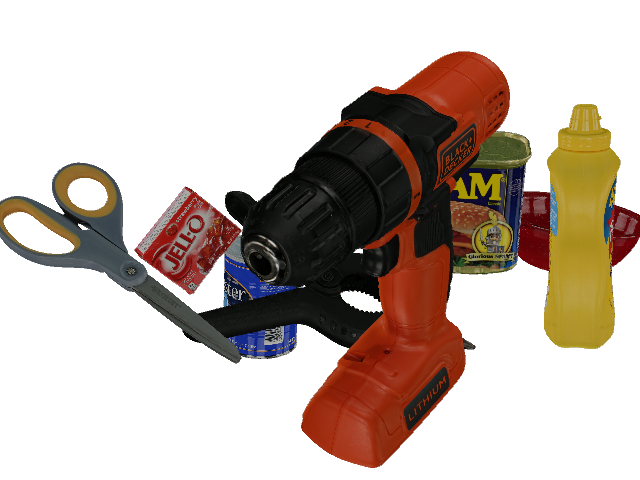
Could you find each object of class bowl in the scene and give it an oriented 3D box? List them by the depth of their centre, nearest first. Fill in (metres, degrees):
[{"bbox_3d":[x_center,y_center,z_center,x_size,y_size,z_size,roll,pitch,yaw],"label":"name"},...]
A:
[{"bbox_3d":[0.256,-0.004,1.112,0.162,0.055,0.162,5,18,-2],"label":"bowl"}]

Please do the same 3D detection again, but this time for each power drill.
[{"bbox_3d":[0.028,0.020,0.517,0.057,0.188,0.184,25,43,27],"label":"power drill"}]

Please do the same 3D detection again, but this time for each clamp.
[{"bbox_3d":[-0.005,0.047,0.880,0.210,0.164,0.036,20,-44,2],"label":"clamp"}]

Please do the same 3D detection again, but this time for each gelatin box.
[{"bbox_3d":[-0.139,0.000,1.121,0.073,0.089,0.030,40,-4,-30],"label":"gelatin box"}]

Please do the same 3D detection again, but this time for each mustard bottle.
[{"bbox_3d":[0.213,-0.015,0.870,0.058,0.192,0.096,2,18,16],"label":"mustard bottle"}]

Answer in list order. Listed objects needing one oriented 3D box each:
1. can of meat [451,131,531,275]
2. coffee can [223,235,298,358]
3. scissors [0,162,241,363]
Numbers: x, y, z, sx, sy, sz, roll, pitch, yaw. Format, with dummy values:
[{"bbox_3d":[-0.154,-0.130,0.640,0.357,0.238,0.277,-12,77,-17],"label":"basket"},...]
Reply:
[{"bbox_3d":[0.086,-0.026,0.715,0.102,0.084,0.057,3,25,6],"label":"can of meat"},{"bbox_3d":[-0.079,0.073,1.427,0.103,0.140,0.103,3,21,-1],"label":"coffee can"},{"bbox_3d":[-0.125,0.007,0.727,0.202,0.096,0.016,23,-35,9],"label":"scissors"}]
